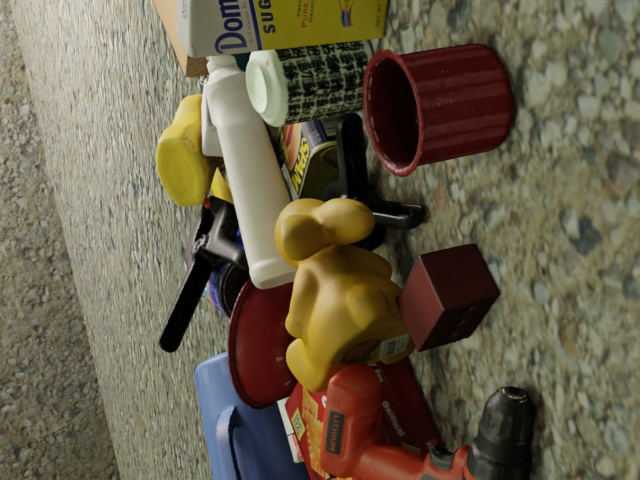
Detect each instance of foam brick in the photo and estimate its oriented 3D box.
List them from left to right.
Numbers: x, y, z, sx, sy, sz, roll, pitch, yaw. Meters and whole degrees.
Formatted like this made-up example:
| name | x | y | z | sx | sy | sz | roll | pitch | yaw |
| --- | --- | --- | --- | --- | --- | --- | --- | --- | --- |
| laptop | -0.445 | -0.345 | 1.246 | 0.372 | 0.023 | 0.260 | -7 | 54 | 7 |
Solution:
| name | x | y | z | sx | sy | sz | roll | pitch | yaw |
| --- | --- | --- | --- | --- | --- | --- | --- | --- | --- |
| foam brick | 0.103 | 0.047 | 0.871 | 0.078 | 0.053 | 0.051 | 109 | 143 | -56 |

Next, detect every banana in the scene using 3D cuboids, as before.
| name | x | y | z | sx | sy | sz | roll | pitch | yaw |
| --- | --- | --- | --- | --- | --- | --- | --- | --- | --- |
| banana | -0.137 | -0.089 | 1.431 | 0.070 | 0.037 | 0.198 | 112 | 141 | -55 |

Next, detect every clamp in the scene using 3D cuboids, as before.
| name | x | y | z | sx | sy | sz | roll | pitch | yaw |
| --- | --- | --- | --- | --- | --- | --- | --- | --- | --- |
| clamp | -0.133 | 0.024 | 1.234 | 0.165 | 0.036 | 0.210 | -48 | 25 | 22 |
| clamp | 0.044 | -0.029 | 0.996 | 0.120 | 0.039 | 0.171 | 59 | 161 | 24 |

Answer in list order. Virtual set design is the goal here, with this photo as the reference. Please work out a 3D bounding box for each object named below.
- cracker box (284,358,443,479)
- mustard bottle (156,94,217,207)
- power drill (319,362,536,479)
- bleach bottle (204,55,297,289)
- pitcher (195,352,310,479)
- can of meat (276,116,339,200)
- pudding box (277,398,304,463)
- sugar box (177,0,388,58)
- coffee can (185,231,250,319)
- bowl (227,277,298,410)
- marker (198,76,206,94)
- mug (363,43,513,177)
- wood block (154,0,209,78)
| name | x | y | z | sx | sy | sz | roll | pitch | yaw |
| --- | --- | --- | --- | --- | --- | --- | --- | --- | --- |
| cracker box | 0.039 | 0.196 | 1.093 | 0.214 | 0.072 | 0.164 | 116 | 136 | -58 |
| mustard bottle | -0.152 | -0.128 | 1.338 | 0.191 | 0.058 | 0.096 | -76 | -26 | -56 |
| power drill | 0.088 | 0.174 | 0.892 | 0.188 | 0.057 | 0.184 | 26 | 120 | 36 |
| bleach bottle | -0.071 | -0.079 | 1.100 | 0.102 | 0.068 | 0.251 | 96 | 157 | -82 |
| pitcher | -0.089 | 0.266 | 1.379 | 0.149 | 0.144 | 0.243 | -45 | 57 | 57 |
| can of meat | -0.003 | -0.094 | 1.056 | 0.102 | 0.057 | 0.084 | 108 | 146 | -53 |
| pudding box | -0.012 | 0.219 | 1.285 | 0.114 | 0.039 | 0.090 | 139 | 117 | -65 |
| sugar box | -0.029 | -0.208 | 0.888 | 0.048 | 0.176 | 0.093 | -125 | 31 | -46 |
| coffee can | -0.098 | 0.044 | 1.313 | 0.140 | 0.102 | 0.103 | -153 | 53 | -64 |
| bowl | -0.039 | 0.112 | 1.196 | 0.055 | 0.161 | 0.162 | 3 | 109 | 28 |
| marker | -0.154 | -0.225 | 1.422 | 0.020 | 0.020 | 0.121 | -164 | 64 | -67 |
| mug | 0.085 | -0.093 | 0.793 | 0.117 | 0.081 | 0.093 | 109 | 142 | -54 |
| wood block | -0.144 | -0.300 | 1.252 | 0.090 | 0.090 | 0.206 | 107 | 144 | -53 |
